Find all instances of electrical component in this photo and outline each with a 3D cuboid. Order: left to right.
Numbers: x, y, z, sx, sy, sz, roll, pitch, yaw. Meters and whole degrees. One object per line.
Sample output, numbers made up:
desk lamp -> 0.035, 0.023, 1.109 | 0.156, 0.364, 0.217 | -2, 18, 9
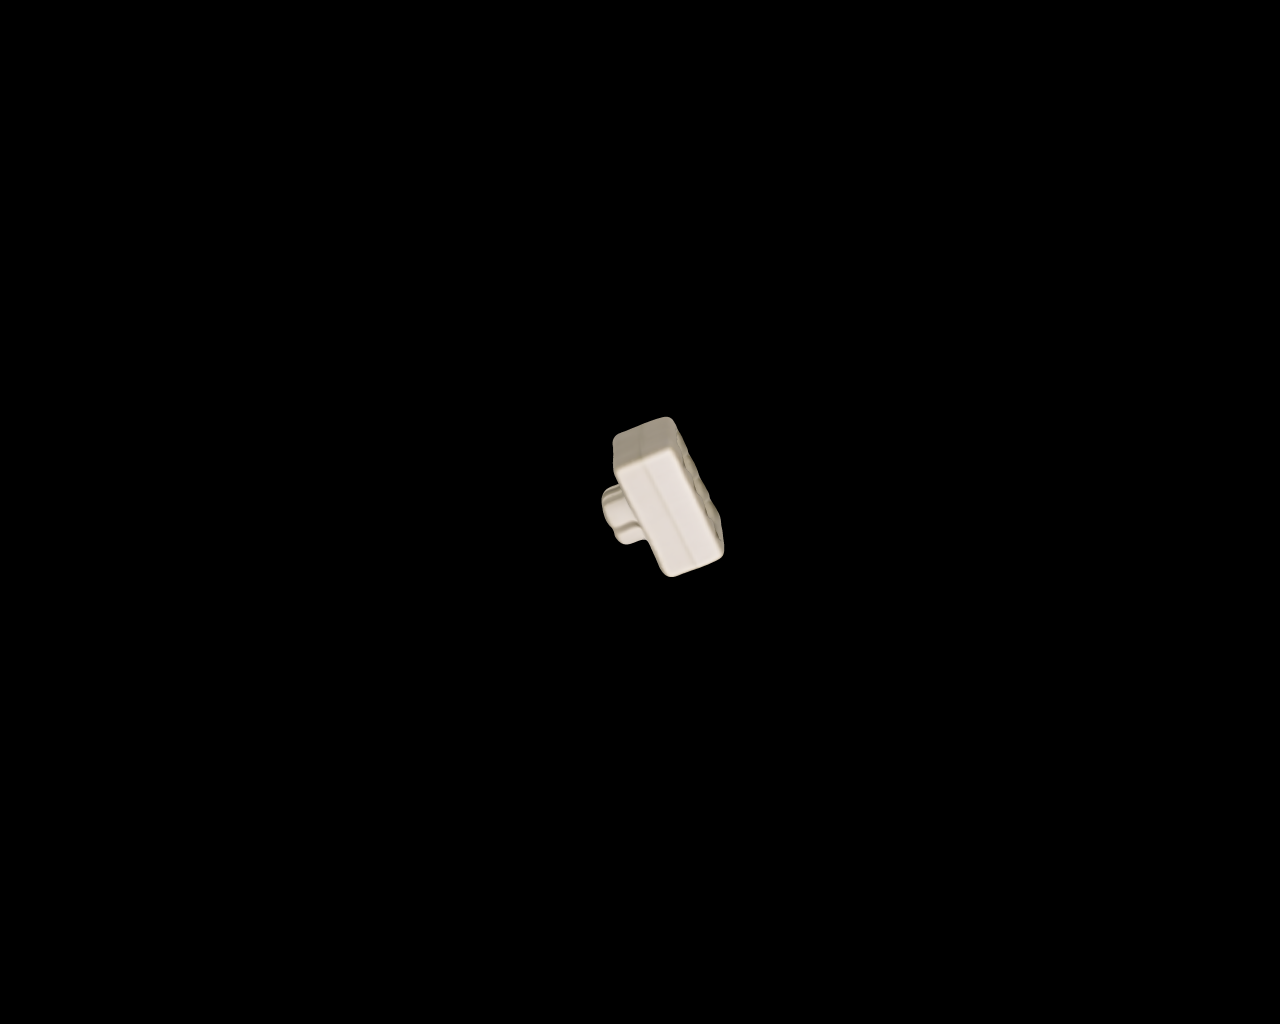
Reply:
electrical component -> 0.001, -0.003, 0.650 | 0.076, 0.083, 0.047 | -21, 28, 12
